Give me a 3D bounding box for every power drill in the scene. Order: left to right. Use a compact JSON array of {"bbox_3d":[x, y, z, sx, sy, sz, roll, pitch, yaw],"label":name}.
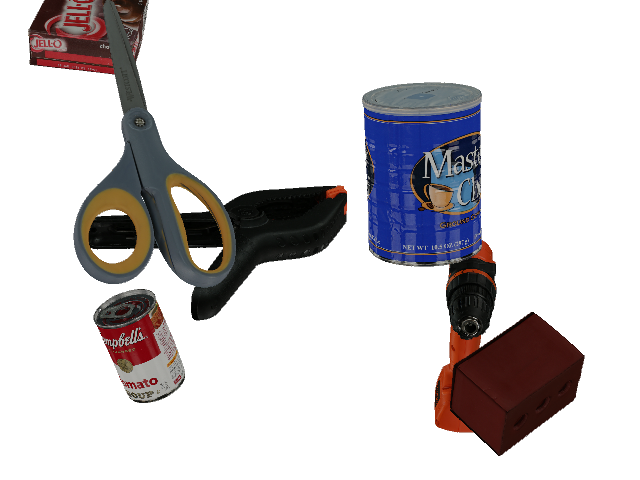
[{"bbox_3d":[0.158,0.110,1.154,0.057,0.188,0.184,7,25,8],"label":"power drill"}]

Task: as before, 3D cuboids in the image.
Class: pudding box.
[{"bbox_3d":[-0.206,-0.191,0.957,0.090,0.039,0.113,7,33,-5],"label":"pudding box"}]

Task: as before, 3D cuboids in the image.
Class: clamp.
[{"bbox_3d":[-0.068,-0.007,0.830,0.165,0.036,0.209,24,34,38],"label":"clamp"}]

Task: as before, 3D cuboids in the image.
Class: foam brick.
[{"bbox_3d":[0.134,0.098,0.732,0.078,0.053,0.051,-30,51,-25],"label":"foam brick"}]

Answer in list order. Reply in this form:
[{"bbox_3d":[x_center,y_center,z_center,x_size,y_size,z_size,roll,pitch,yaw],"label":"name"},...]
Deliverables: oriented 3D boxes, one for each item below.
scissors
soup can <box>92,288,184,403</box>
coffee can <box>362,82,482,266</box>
[{"bbox_3d":[-0.118,-0.054,0.608,0.096,0.202,0.016,-21,-22,-28],"label":"scissors"},{"bbox_3d":[-0.190,0.112,1.127,0.068,0.102,0.068,-13,28,7],"label":"soup can"},{"bbox_3d":[0.091,-0.060,0.941,0.103,0.140,0.103,-3,20,1],"label":"coffee can"}]
